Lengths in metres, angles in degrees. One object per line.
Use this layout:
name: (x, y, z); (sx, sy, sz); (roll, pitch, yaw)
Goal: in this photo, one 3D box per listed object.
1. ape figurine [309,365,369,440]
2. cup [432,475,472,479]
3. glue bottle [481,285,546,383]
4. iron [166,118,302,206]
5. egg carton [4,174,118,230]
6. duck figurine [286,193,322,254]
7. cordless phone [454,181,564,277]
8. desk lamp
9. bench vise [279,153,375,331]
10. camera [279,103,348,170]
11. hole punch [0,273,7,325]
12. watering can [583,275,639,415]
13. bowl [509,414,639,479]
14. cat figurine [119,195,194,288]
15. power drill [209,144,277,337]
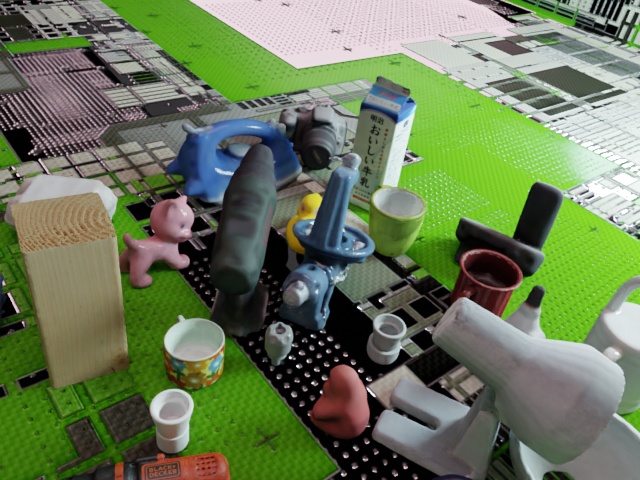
ape figurine: (0.025, 0.180, 0.661); (0.078, 0.092, 0.076); (-17, 44, -31)
cup: (0.111, 0.288, 0.538); (0.118, 0.095, 0.091); (-5, 39, -18)
glue bottle: (0.247, 0.124, 0.719); (0.037, 0.173, 0.078); (-18, 45, -32)
iron: (-0.137, -0.160, 1.026); (0.259, 0.141, 0.118); (-16, 44, -31)
egg carton: (-0.395, -0.047, 0.879); (0.150, 0.069, 0.107); (5, 37, -6)
duck figurine: (-0.013, -0.038, 0.942); (0.077, 0.086, 0.104); (16, 37, 8)
cordless phone: (0.302, -0.028, 0.920); (0.147, 0.185, 0.094); (26, 40, 20)
desk lamp: (0.179, 0.169, 0.611); (0.202, 0.213, 0.118); (22, 39, 16)
bench vise: (0.019, 0.005, 0.783); (0.121, 0.220, 0.207); (9, 37, -1)
camera: (-0.017, -0.210, 1.153); (0.143, 0.101, 0.137); (8, 37, -2)
hole punch: (-0.449, 0.070, 0.696); (0.109, 0.091, 0.101); (-3, 39, -17)
watering can: (0.408, 0.122, 0.741); (0.100, 0.194, 0.173); (24, 39, 19)
bowl: (0.283, 0.258, 0.634); (0.167, 0.075, 0.167); (6, 37, -5)
cat figurine: (-0.232, -0.011, 0.830); (0.067, 0.118, 0.128); (32, 42, 27)
power drill: (-0.100, 0.012, 0.755); (0.075, 0.208, 0.229); (7, 37, -3)
